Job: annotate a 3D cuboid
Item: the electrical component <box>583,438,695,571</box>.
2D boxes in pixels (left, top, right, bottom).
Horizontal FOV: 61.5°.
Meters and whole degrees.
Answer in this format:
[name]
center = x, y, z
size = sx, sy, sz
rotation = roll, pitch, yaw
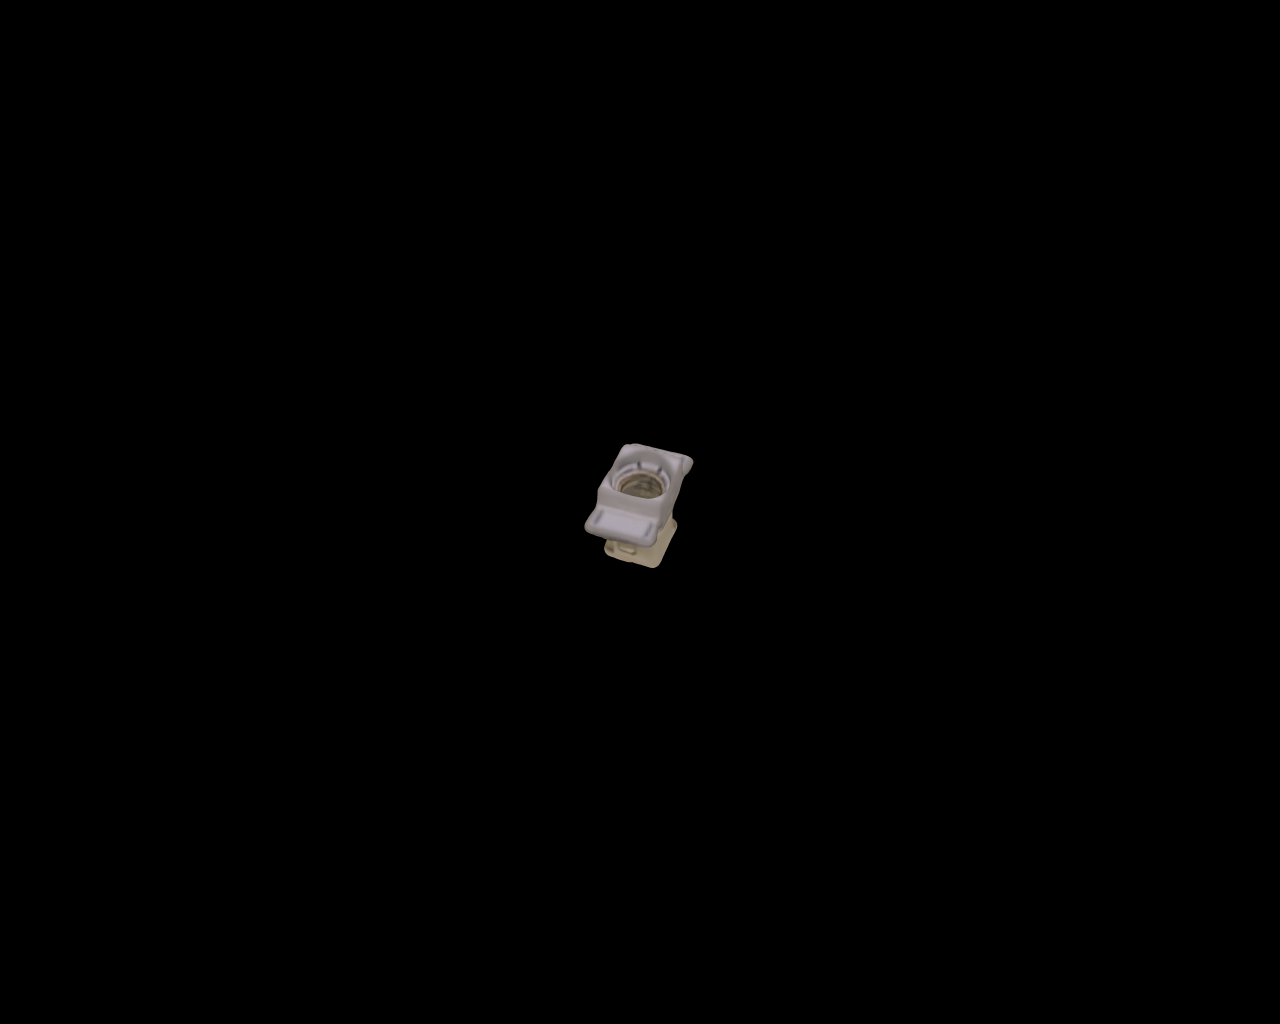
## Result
[electrical component]
center = 0.001, -0.003, 0.650
size = 0.042, 0.063, 0.081
rotation = 15, 47, 15
